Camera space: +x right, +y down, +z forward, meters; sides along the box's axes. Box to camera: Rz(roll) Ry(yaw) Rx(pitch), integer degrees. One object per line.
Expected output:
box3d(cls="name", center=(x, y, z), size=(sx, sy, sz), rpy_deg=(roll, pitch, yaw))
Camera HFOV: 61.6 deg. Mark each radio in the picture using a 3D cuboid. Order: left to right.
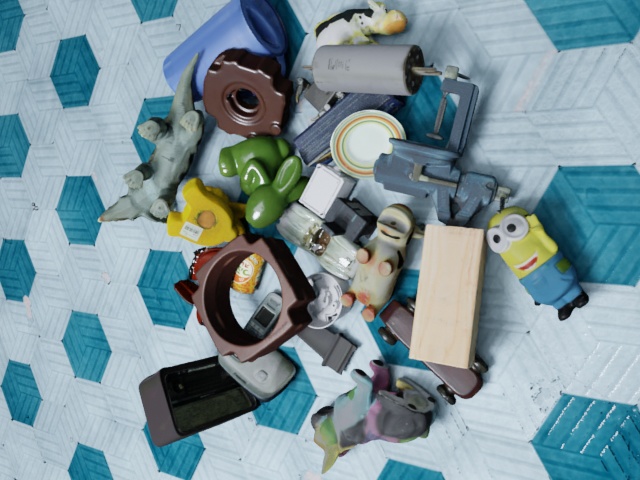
box3d(cls="radio", center=(-0.233, 0.303, 1.049), size=(0.073, 0.229, 0.131), rpy_deg=(-32, 72, 26))

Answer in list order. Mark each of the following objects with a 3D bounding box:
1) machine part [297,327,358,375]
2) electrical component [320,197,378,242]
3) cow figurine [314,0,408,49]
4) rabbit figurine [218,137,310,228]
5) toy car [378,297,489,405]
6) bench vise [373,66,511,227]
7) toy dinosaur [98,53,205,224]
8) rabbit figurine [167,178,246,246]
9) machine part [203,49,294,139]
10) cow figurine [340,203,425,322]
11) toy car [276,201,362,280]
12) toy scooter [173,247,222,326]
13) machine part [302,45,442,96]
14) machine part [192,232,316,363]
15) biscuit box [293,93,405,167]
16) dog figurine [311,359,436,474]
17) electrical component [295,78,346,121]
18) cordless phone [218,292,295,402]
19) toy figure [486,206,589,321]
box3d(cls="machine part", center=(0.001, 0.190, 1.020), size=(0.139, 0.039, 0.084), rpy_deg=(35, 113, 22))
box3d(cls="electrical component", center=(0.048, -0.036, 0.936), size=(0.075, 0.119, 0.047), rpy_deg=(43, 112, 23))
box3d(cls="cow figurine", center=(0.068, -0.370, 0.941), size=(0.167, 0.068, 0.098), rpy_deg=(-21, 76, 28))
box3d(cls="rabbit figurine", center=(-0.095, -0.100, 1.007), size=(0.159, 0.121, 0.170), rpy_deg=(-16, 60, 11))
box3d(cls="toy car", center=(0.186, 0.182, 0.905), size=(0.202, 0.053, 0.089), rpy_deg=(42, 97, 21))
box3d(cls="bench vise", center=(0.204, -0.146, 0.846), size=(0.224, 0.129, 0.240), rpy_deg=(18, 105, 25))
box3d(cls="toy dinosaur", center=(-0.309, -0.180, 1.103), size=(0.131, 0.192, 0.404), rpy_deg=(28, 100, -14))
box3d(cls="rabbit figurine", center=(-0.212, -0.064, 1.074), size=(0.162, 0.173, 0.121), rpy_deg=(16, 106, -17))
box3d(cls="machine part", center=(-0.136, -0.266, 1.006), size=(0.179, 0.056, 0.179), rpy_deg=(11, 136, 11))
box3d(cls="cow figurine", center=(0.113, 0.028, 0.912), size=(0.086, 0.127, 0.194), rpy_deg=(26, 120, 20))
box3d(cls="toy car", center=(-0.002, -0.003, 1.001), size=(0.202, 0.056, 0.073), rpy_deg=(36, 109, 23))
box3d(cls="toy scooter", center=(-0.249, 0.087, 1.135), size=(0.135, 0.075, 0.183), rpy_deg=(25, 108, 26))
box3d(cls="machine part", center=(0.075, -0.274, 0.862), size=(0.244, 0.079, 0.079), rpy_deg=(14, 99, 31))
box3d(cls="machine part", center=(-0.122, 0.104, 0.989), size=(0.201, 0.087, 0.201), rpy_deg=(-38, 72, 19))
box3d(cls="biscuit box", center=(0.050, -0.209, 0.960), size=(0.203, 0.059, 0.063), rpy_deg=(-34, 75, 27))
box3d(cls="dog figurine", center=(0.081, 0.330, 0.946), size=(0.192, 0.108, 0.219), rpy_deg=(32, 111, 21))
box3d(cls="electrical component", center=(0.001, -0.266, 0.993), size=(0.078, 0.045, 0.102), rpy_deg=(-43, 72, 25))
box3d(cls="cordless phone", center=(-0.097, 0.208, 1.059), size=(0.147, 0.088, 0.184), rpy_deg=(34, 91, 24))
box3d(cls="toy figure", center=(0.322, 0.031, 0.808), size=(0.082, 0.089, 0.180), rpy_deg=(-41, 82, 8))
